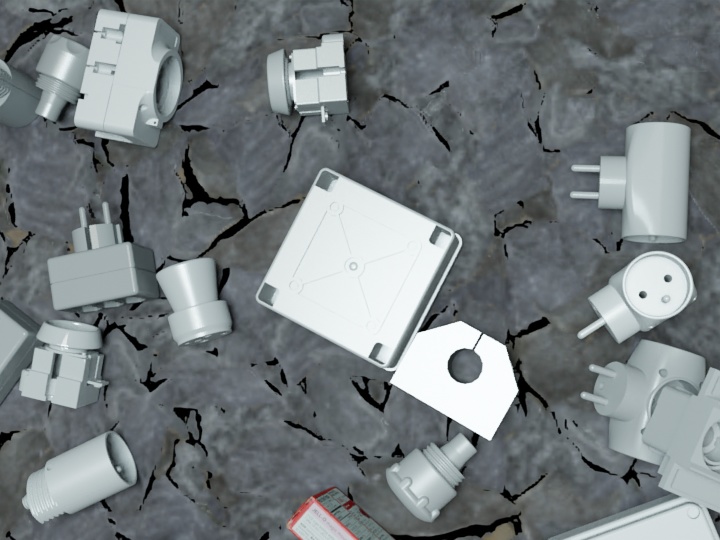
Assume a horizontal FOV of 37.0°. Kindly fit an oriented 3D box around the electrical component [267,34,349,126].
[{"bbox_3d":[-0.038,-0.138,0.786,0.055,0.048,0.066,-4,83,2],"label":"electrical component"}]

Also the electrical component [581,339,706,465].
[{"bbox_3d":[0.183,0.084,0.716,0.079,0.044,0.077,18,88,-19],"label":"electrical component"}]

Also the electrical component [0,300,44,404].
[{"bbox_3d":[-0.286,0.066,0.793,0.047,0.076,0.083,36,91,11],"label":"electrical component"}]

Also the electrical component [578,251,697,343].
[{"bbox_3d":[0.179,0.023,0.715,0.079,0.077,0.043,-34,80,5],"label":"electrical component"}]

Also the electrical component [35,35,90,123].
[{"bbox_3d":[-0.227,-0.144,0.821,0.043,0.043,0.062,25,90,11],"label":"electrical component"}]

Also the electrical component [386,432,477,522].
[{"bbox_3d":[0.052,0.139,0.744,0.062,0.048,0.048,-41,79,-3],"label":"electrical component"}]

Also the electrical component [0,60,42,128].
[{"bbox_3d":[-0.277,-0.137,0.809,0.043,0.081,0.043,-1,84,10],"label":"electrical component"}]

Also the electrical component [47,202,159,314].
[{"bbox_3d":[-0.193,-0.012,0.799,0.066,0.047,0.076,-11,83,9],"label":"electrical component"}]

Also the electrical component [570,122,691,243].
[{"bbox_3d":[0.185,-0.060,0.740,0.079,0.043,0.077,3,85,11],"label":"electrical component"}]

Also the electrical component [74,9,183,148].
[{"bbox_3d":[-0.170,-0.142,0.806,0.056,0.050,0.089,11,87,11],"label":"electrical component"}]

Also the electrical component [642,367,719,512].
[{"bbox_3d":[0.246,0.117,0.680,0.121,0.063,0.078,24,89,-18],"label":"electrical component"}]

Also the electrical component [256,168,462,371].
[{"bbox_3d":[0.000,0.000,0.759,0.109,0.056,0.108,27,90,11],"label":"electrical component"}]

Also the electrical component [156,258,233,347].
[{"bbox_3d":[-0.120,0.024,0.784,0.045,0.045,0.055,-18,82,8],"label":"electrical component"}]

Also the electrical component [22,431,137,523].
[{"bbox_3d":[-0.210,0.154,0.787,0.081,0.043,0.043,-26,81,6],"label":"electrical component"}]

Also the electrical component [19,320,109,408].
[{"bbox_3d":[-0.218,0.068,0.797,0.066,0.048,0.055,12,94,11],"label":"electrical component"}]

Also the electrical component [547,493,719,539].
[{"bbox_3d":[0.183,0.200,0.707,0.113,0.057,0.078,-22,81,7],"label":"electrical component"}]
